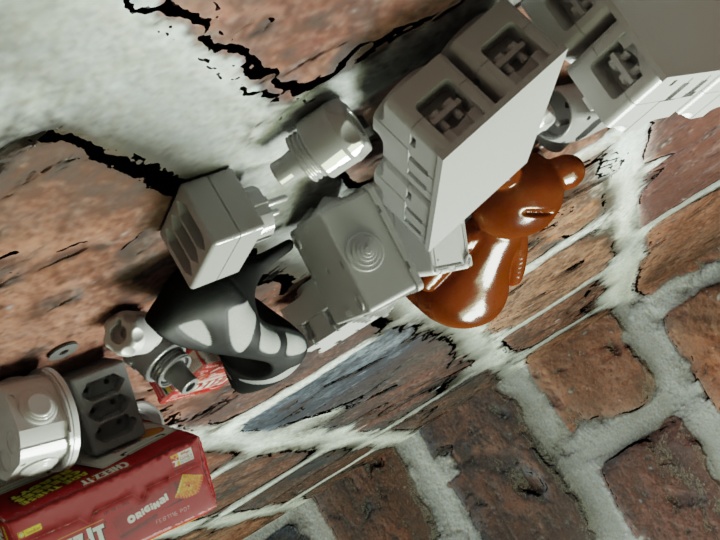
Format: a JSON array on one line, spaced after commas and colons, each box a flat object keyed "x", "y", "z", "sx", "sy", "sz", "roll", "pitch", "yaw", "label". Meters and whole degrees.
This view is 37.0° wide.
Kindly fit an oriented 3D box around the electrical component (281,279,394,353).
[{"x": -0.024, "y": 0.033, "z": 1.028, "sx": 0.089, "sy": 0.055, "sz": 0.050, "roll": -33, "pitch": 165, "yaw": 19, "label": "electrical component"}]

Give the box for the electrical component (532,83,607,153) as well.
[{"x": 0.173, "y": -0.127, "z": 0.918, "sx": 0.077, "sy": 0.043, "sz": 0.079, "roll": -18, "pitch": 161, "yaw": -43, "label": "electrical component"}]

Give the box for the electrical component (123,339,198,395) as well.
[{"x": -0.159, "y": 0.075, "z": 0.877, "sx": 0.048, "sy": 0.062, "sz": 0.048, "roll": -42, "pitch": 160, "yaw": -19, "label": "electrical component"}]

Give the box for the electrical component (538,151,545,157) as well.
[{"x": 0.165, "y": -0.083, "z": 1.049, "sx": 0.055, "sy": 0.045, "sz": 0.045, "roll": -34, "pitch": 166, "yaw": 13, "label": "electrical component"}]

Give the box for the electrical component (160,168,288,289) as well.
[{"x": -0.082, "y": -0.032, "z": 0.709, "sx": 0.077, "sy": 0.047, "sz": 0.065, "roll": -23, "pitch": 164, "yaw": -32, "label": "electrical component"}]

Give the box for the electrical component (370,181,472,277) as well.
[{"x": 0.045, "y": -0.043, "z": 0.871, "sx": 0.061, "sy": 0.096, "sz": 0.062, "roll": -7, "pitch": -178, "yaw": 35, "label": "electrical component"}]

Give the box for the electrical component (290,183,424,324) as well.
[{"x": -0.006, "y": -0.009, "z": 0.821, "sx": 0.048, "sy": 0.099, "sz": 0.100, "roll": -28, "pitch": -179, "yaw": -21, "label": "electrical component"}]

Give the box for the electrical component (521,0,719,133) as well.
[{"x": 0.202, "y": -0.160, "z": 0.739, "sx": 0.186, "sy": 0.105, "sz": 0.060, "roll": -16, "pitch": 159, "yaw": -46, "label": "electrical component"}]

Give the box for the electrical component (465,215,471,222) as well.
[{"x": 0.113, "y": -0.041, "z": 1.095, "sx": 0.044, "sy": 0.044, "sz": 0.065, "roll": -19, "pitch": 166, "yaw": -39, "label": "electrical component"}]

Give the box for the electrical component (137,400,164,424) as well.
[{"x": -0.233, "y": 0.164, "z": 1.083, "sx": 0.065, "sy": 0.044, "sz": 0.044, "roll": -36, "pitch": 166, "yaw": 37, "label": "electrical component"}]

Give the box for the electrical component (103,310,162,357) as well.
[{"x": -0.169, "y": 0.048, "z": 0.830, "sx": 0.035, "sy": 0.035, "sz": 0.061, "roll": -36, "pitch": 167, "yaw": 17, "label": "electrical component"}]

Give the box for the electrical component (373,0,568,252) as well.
[{"x": 0.068, "y": -0.094, "z": 0.734, "sx": 0.105, "sy": 0.060, "sz": 0.186, "roll": -42, "pitch": 168, "yaw": -10, "label": "electrical component"}]

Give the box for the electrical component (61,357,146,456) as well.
[{"x": -0.222, "y": 0.110, "z": 0.888, "sx": 0.047, "sy": 0.065, "sz": 0.077, "roll": -21, "pitch": -168, "yaw": -34, "label": "electrical component"}]

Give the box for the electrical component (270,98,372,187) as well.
[{"x": -0.027, "y": -0.076, "z": 0.681, "sx": 0.062, "sy": 0.043, "sz": 0.043, "roll": -33, "pitch": 166, "yaw": 13, "label": "electrical component"}]

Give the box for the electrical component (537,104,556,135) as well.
[{"x": 0.126, "y": -0.118, "z": 0.873, "sx": 0.061, "sy": 0.035, "sz": 0.035, "roll": -34, "pitch": 166, "yaw": 23, "label": "electrical component"}]

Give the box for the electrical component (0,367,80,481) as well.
[{"x": -0.249, "y": 0.116, "z": 0.810, "sx": 0.051, "sy": 0.080, "sz": 0.080, "roll": -10, "pitch": 155, "yaw": -42, "label": "electrical component"}]
